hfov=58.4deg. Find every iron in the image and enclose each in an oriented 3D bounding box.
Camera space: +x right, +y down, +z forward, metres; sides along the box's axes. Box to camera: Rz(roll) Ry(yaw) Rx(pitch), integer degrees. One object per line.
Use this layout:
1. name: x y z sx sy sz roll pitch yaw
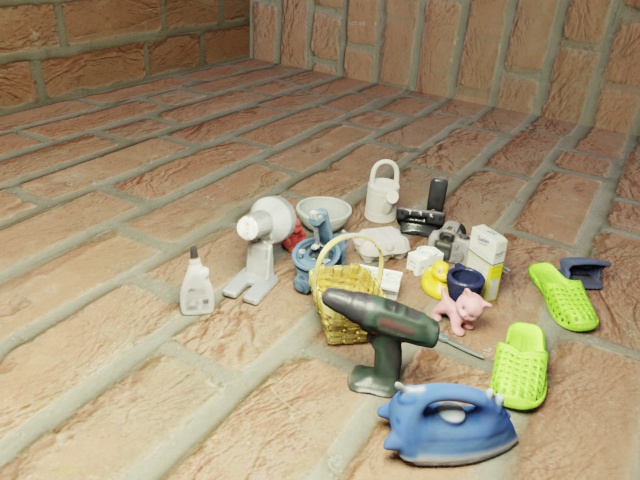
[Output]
1. iron: 0.236 0.304 1.003 0.258 0.141 0.118 1 29 -6

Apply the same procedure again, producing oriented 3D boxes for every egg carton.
1. egg carton: 0.171 0.014 1.596 0.150 0.069 0.107 -7 31 -19

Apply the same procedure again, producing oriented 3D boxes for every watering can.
1. watering can: 0.201 -0.154 1.774 0.101 0.194 0.172 -15 34 -30

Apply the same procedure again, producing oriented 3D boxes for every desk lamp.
1. desk lamp: -0.146 0.014 1.402 0.117 0.214 0.203 13 30 16

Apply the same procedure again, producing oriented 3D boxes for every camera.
1. camera: 0.389 -0.005 1.626 0.142 0.101 0.137 16 31 20

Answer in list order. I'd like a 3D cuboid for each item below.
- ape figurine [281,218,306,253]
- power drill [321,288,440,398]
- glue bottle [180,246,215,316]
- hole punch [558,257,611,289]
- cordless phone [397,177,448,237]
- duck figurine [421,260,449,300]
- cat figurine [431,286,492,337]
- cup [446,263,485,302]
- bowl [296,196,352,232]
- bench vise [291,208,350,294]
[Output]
1. ape figurine: -0.073 -0.019 1.598 0.078 0.092 0.076 -11 32 -25
2. power drill: 0.108 0.198 1.108 0.229 0.208 0.075 8 29 7
3. glue bottle: -0.278 0.090 1.288 0.078 0.173 0.037 -2 29 -11
4. hole punch: 0.704 0.072 1.539 0.108 0.091 0.101 2 29 -3
5. cordless phone: 0.308 -0.109 1.717 0.147 0.185 0.094 6 29 3
6. duck figurine: 0.301 0.091 1.456 0.078 0.086 0.104 -4 30 -15
7. cat figurine: 0.325 0.151 1.316 0.067 0.118 0.127 -21 37 -37
8. cup: 0.346 0.118 1.403 0.092 0.095 0.117 1 29 -6
9. bowl: 0.010 -0.066 1.712 0.167 0.075 0.167 3 29 -2
10. bench vise: 0.002 0.003 1.436 0.121 0.220 0.208 11 30 13
